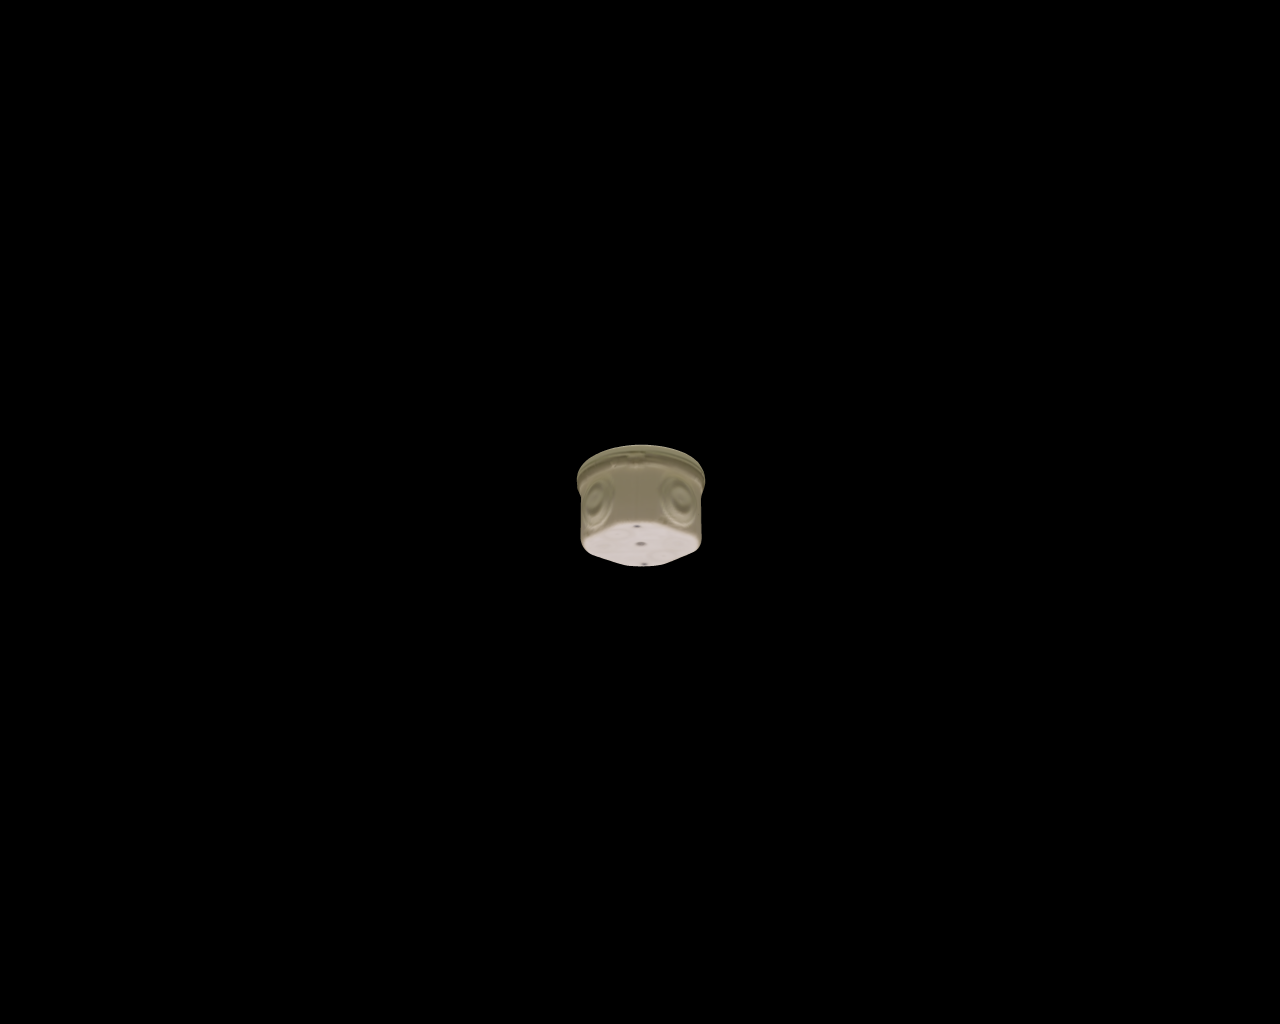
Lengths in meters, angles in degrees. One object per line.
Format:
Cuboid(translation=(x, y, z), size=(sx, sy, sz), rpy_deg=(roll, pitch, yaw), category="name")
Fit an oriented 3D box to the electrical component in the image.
Cuboid(translation=(0.001, -0.003, 0.650), size=(0.080, 0.051, 0.080), rpy_deg=(0, -25, 0), category="electrical component")
